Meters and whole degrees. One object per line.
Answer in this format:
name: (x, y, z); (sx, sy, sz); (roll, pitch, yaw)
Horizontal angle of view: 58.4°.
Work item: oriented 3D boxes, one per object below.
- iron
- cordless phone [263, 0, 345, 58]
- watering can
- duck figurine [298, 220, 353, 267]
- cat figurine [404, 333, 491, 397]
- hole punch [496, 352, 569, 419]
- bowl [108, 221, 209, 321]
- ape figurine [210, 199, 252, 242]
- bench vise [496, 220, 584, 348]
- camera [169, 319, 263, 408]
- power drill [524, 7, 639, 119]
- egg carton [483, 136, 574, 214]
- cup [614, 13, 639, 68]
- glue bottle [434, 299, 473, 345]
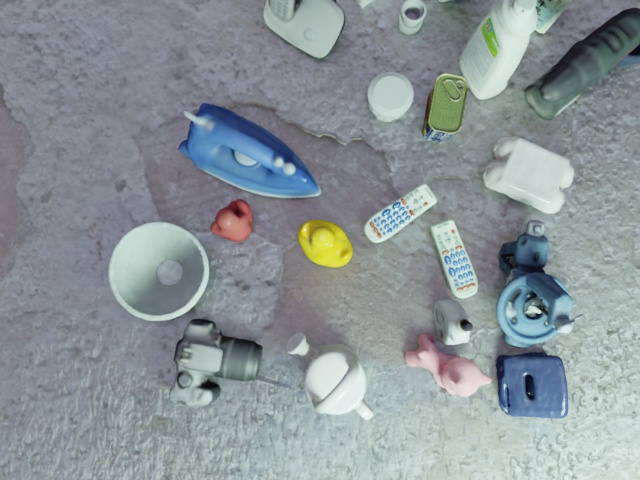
iron: (-0.113, -0.147, 0.966); (0.258, 0.141, 0.119); (26, 86, 2)
cordless phone: (-0.028, -0.402, 0.964); (0.147, 0.185, 0.094); (31, 86, 2)
watering can: (0.017, 0.222, 0.913); (0.173, 0.194, 0.101); (23, 86, 2)
duck figurine: (0.009, 0.004, 0.983); (0.104, 0.086, 0.077); (35, 86, 2)
cat figurine: (0.212, 0.214, 0.953); (0.128, 0.117, 0.067); (32, 86, 2)
hole punch: (0.355, 0.247, 0.965); (0.101, 0.091, 0.109); (-4, 86, -1)
bowl: (-0.269, 0.054, 0.983); (0.167, 0.074, 0.167); (0, 86, 0)
ape figurine: (-0.153, -0.033, 0.982); (0.078, 0.092, 0.076); (-23, 86, -2)
bench vise: (0.338, 0.074, 0.914); (0.121, 0.219, 0.207); (-14, 86, -1)
camera: (-0.171, 0.213, 0.959); (0.137, 0.101, 0.143); (10, 86, 1)
power drill: (0.423, -0.276, 0.947); (0.229, 0.208, 0.075); (-40, 87, -3)
egg carton: (0.365, -0.116, 1.004); (0.150, 0.069, 0.107); (23, 86, 1)
cup: (0.517, -0.334, 1.009); (0.118, 0.095, 0.092); (-34, 86, -3)
glue bottle: (0.221, 0.137, 0.931); (0.037, 0.173, 0.078); (-7, 86, 0)
